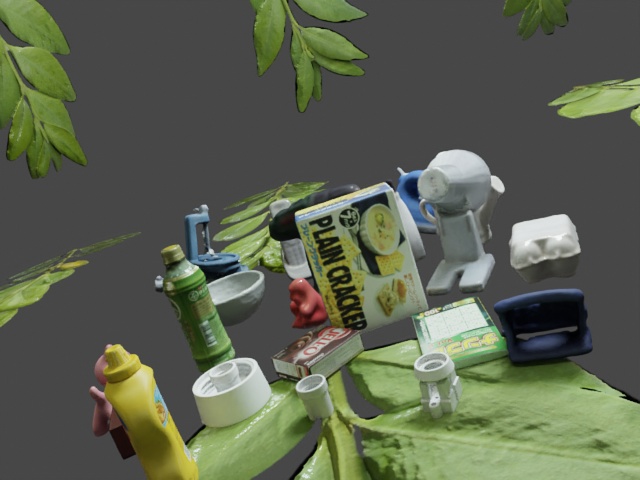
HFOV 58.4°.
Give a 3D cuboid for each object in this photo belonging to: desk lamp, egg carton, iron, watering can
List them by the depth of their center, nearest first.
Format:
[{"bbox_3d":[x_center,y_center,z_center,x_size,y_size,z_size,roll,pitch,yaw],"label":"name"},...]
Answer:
[{"bbox_3d":[0.364,0.011,0.932,0.107,0.069,0.150,-12,16,23],"label":"egg carton"},{"bbox_3d":[0.235,-0.041,0.995,0.117,0.214,0.204,-10,17,28],"label":"desk lamp"},{"bbox_3d":[0.277,-0.084,1.136,0.172,0.194,0.101,-14,16,18],"label":"watering can"},{"bbox_3d":[0.256,-0.098,1.316,0.119,0.141,0.257,-24,16,-19],"label":"iron"}]

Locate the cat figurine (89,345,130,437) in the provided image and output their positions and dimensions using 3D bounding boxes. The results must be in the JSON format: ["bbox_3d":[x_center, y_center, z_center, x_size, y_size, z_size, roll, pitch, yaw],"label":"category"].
[{"bbox_3d":[-0.328,0.227,0.909,0.067,0.118,0.128,-16,15,9],"label":"cat figurine"}]

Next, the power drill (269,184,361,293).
[{"bbox_3d":[0.010,0.004,1.117,0.228,0.208,0.076,-8,19,36],"label":"power drill"}]

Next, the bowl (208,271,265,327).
[{"bbox_3d":[-0.180,0.129,1.165,0.167,0.075,0.167,-17,15,5],"label":"bowl"}]

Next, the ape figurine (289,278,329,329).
[{"bbox_3d":[-0.028,0.110,1.012,0.076,0.092,0.078,-18,15,2],"label":"ape figurine"}]

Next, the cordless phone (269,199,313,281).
[{"bbox_3d":[-0.027,-0.011,1.261,0.147,0.185,0.094,-20,15,-3],"label":"cordless phone"}]

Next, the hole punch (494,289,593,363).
[{"bbox_3d":[0.274,0.090,0.716,0.108,0.091,0.101,-13,16,21],"label":"hole punch"}]

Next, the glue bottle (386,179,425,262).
[{"bbox_3d":[0.163,-0.041,1.164,0.037,0.173,0.078,-23,16,-17],"label":"glue bottle"}]

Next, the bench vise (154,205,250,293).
[{"bbox_3d":[-0.278,0.044,1.301,0.208,0.220,0.121,-29,18,-34],"label":"bench vise"}]
